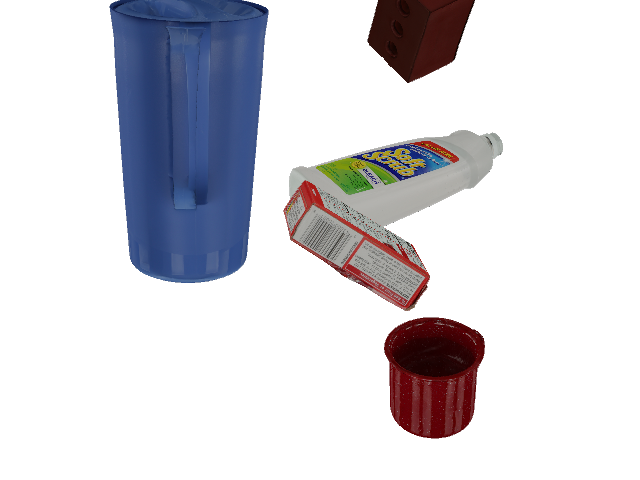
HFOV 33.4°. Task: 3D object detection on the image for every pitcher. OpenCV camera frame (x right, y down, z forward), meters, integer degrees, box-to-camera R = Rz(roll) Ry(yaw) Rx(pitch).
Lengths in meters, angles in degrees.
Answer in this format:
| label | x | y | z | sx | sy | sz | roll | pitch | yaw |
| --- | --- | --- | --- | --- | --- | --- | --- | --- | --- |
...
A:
| label | x | y | z | sx | sy | sz | roll | pitch | yaw |
| --- | --- | --- | --- | --- | --- | --- | --- | --- | --- |
| pitcher | -0.115 | -0.087 | 0.931 | 0.145 | 0.243 | 0.148 | 19 | 26 | 35 |

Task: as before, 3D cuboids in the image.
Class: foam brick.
| label | x | y | z | sx | sy | sz | roll | pitch | yaw |
| --- | --- | --- | --- | --- | --- | --- | --- | --- | --- |
| foam brick | 0.076 | -0.169 | 0.806 | 0.051 | 0.053 | 0.078 | -31 | -24 | -26 |

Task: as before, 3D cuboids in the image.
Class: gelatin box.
| label | x | y | z | sx | sy | sz | roll | pitch | yaw |
| --- | --- | --- | --- | --- | --- | --- | --- | --- | --- |
| gelatin box | 0.021 | 0.002 | 0.670 | 0.089 | 0.030 | 0.073 | 32 | 10 | -12 |

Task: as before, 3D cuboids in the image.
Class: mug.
| label | x | y | z | sx | sy | sz | roll | pitch | yaw |
| --- | --- | --- | --- | --- | --- | --- | --- | --- | --- |
| mug | 0.115 | 0.128 | 1.022 | 0.093 | 0.081 | 0.117 | 27 | 43 | 36 |

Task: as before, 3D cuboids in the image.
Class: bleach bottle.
| label | x | y | z | sx | sy | sz | roll | pitch | yaw |
| --- | --- | --- | --- | --- | --- | --- | --- | --- | --- |
| bleach bottle | 0.096 | -0.076 | 1.216 | 0.250 | 0.068 | 0.103 | -22 | 44 | -24 |
